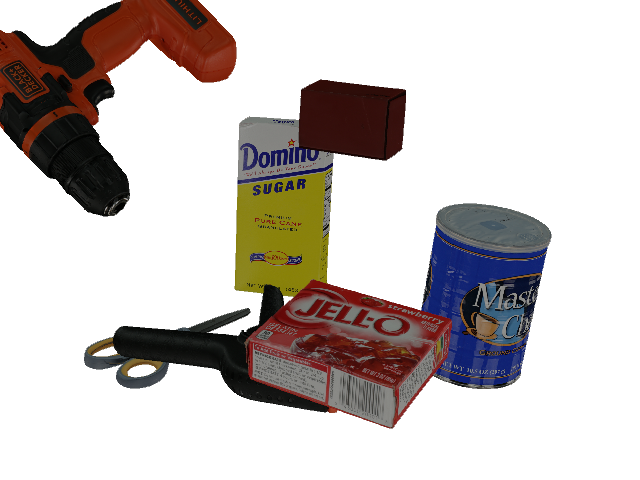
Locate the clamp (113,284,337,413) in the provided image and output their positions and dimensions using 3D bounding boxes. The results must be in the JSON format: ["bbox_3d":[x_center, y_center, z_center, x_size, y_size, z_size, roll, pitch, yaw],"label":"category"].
[{"bbox_3d":[-0.045,0.085,0.863,0.164,0.036,0.210,-20,26,-40],"label":"clamp"}]

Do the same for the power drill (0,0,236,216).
[{"bbox_3d":[-0.158,-0.122,0.826,0.187,0.184,0.057,-35,-15,-30],"label":"power drill"}]

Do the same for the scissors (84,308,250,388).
[{"bbox_3d":[-0.146,0.113,1.127,0.201,0.016,0.096,-10,30,-27],"label":"scissors"}]

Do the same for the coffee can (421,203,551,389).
[{"bbox_3d":[0.145,0.049,0.973,0.103,0.140,0.103,7,22,-3],"label":"coffee can"}]

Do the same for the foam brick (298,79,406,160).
[{"bbox_3d":[0.026,-0.100,0.884,0.078,0.051,0.053,10,20,19],"label":"foam brick"}]

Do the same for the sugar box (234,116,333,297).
[{"bbox_3d":[-0.037,-0.033,1.081,0.093,0.176,0.048,5,16,12],"label":"sugar box"}]

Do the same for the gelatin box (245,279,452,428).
[{"bbox_3d":[0.016,0.057,0.573,0.089,0.030,0.073,16,31,24],"label":"gelatin box"}]
